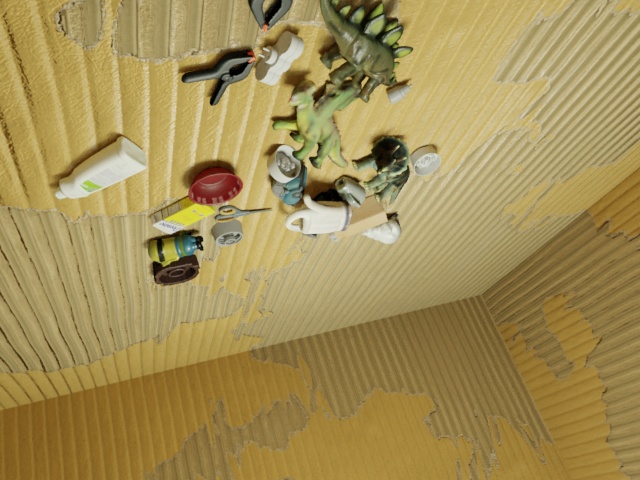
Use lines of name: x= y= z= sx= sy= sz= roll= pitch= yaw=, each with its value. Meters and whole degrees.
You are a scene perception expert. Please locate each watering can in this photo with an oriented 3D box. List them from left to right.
watering can: x=0.005 y=-0.086 z=1.705 sx=0.225 sy=0.105 sz=0.343 roll=-5 pitch=166 yaw=-15

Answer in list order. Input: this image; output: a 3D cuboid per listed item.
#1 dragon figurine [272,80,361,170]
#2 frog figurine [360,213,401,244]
dragon figurine: x=0.030 y=-0.324 z=1.414 sx=0.239 sy=0.124 sz=0.409 roll=-43 pitch=153 yaw=24
frog figurine: x=0.253 y=-0.034 z=2.134 sx=0.161 sy=0.123 sz=0.136 roll=-18 pitch=176 yaw=-31
